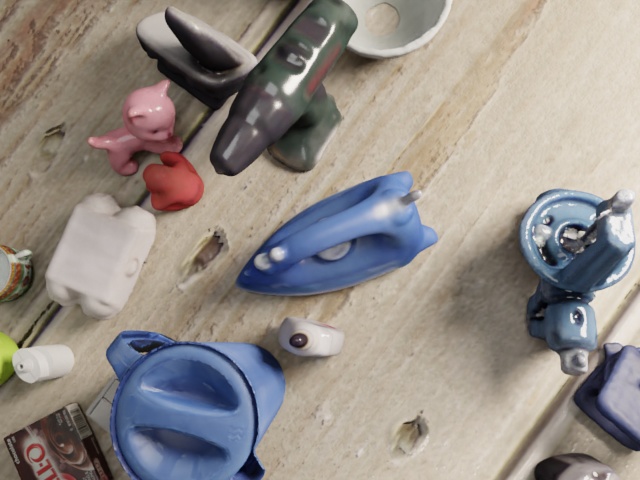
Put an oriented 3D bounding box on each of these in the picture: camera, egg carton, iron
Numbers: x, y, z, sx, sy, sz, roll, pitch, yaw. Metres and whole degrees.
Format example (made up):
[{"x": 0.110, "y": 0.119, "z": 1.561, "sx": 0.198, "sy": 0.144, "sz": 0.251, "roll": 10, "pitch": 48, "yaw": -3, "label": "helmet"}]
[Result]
[{"x": 0.261, "y": 0.322, "z": 0.627, "sx": 0.136, "sy": 0.101, "sz": 0.143, "roll": -6, "pitch": 82, "yaw": 4, "label": "camera"}, {"x": -0.274, "y": 0.021, "z": 0.722, "sx": 0.107, "sy": 0.069, "sz": 0.150, "roll": 20, "pitch": 85, "yaw": 7, "label": "egg carton"}, {"x": 0.006, "y": 0.002, "z": 0.666, "sx": 0.258, "sy": 0.141, "sz": 0.118, "roll": -23, "pitch": 82, "yaw": 1, "label": "iron"}]

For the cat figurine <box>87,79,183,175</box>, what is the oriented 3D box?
[{"x": -0.228, "y": -0.143, "z": 0.714, "sx": 0.128, "sy": 0.118, "sz": 0.067, "roll": -26, "pitch": 81, "yaw": 1, "label": "cat figurine"}]

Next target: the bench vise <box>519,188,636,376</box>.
[{"x": 0.287, "y": 0.033, "z": 0.601, "sx": 0.121, "sy": 0.220, "sz": 0.207, "roll": -15, "pitch": 82, "yaw": 3, "label": "bench vise"}]

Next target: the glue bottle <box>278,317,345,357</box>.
[{"x": -0.014, "y": 0.110, "z": 0.638, "sx": 0.078, "sy": 0.173, "sz": 0.037, "roll": 11, "pitch": 84, "yaw": 6, "label": "glue bottle"}]

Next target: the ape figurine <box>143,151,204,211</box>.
[{"x": -0.190, "y": -0.074, "z": 0.716, "sx": 0.076, "sy": 0.092, "sz": 0.078, "roll": 30, "pitch": 86, "yaw": 8, "label": "ape figurine"}]

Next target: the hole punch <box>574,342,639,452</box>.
[{"x": 0.360, "y": 0.178, "z": 0.642, "sx": 0.108, "sy": 0.091, "sz": 0.101, "roll": 39, "pitch": 87, "yaw": 8, "label": "hole punch"}]

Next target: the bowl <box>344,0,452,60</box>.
[{"x": 0.082, "y": -0.299, "z": 0.731, "sx": 0.167, "sy": 0.075, "sz": 0.167, "roll": -1, "pitch": 83, "yaw": 5, "label": "bowl"}]

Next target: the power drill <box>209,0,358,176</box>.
[{"x": -0.032, "y": -0.151, "z": 0.654, "sx": 0.075, "sy": 0.208, "sz": 0.230, "roll": 29, "pitch": 86, "yaw": 8, "label": "power drill"}]

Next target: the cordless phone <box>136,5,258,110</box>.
[{"x": -0.161, "y": -0.247, "z": 0.688, "sx": 0.147, "sy": 0.185, "sz": 0.094, "roll": 32, "pitch": 86, "yaw": 8, "label": "cordless phone"}]
